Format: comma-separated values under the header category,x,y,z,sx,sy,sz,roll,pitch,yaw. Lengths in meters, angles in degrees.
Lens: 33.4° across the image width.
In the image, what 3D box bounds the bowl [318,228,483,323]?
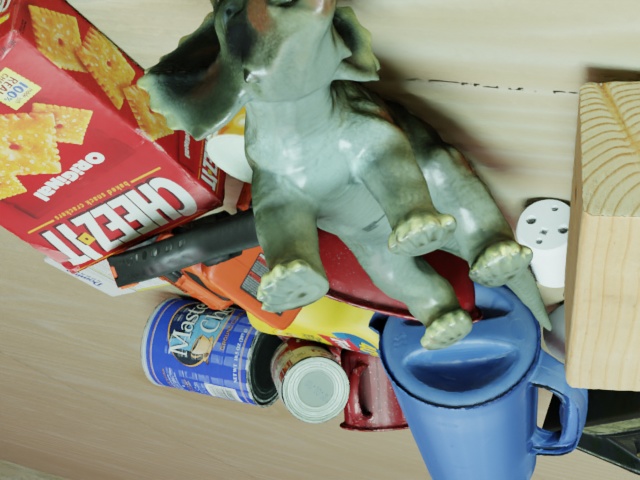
category,x,y,z,sx,sy,sz,roll,pitch,yaw
bowl,0.052,0.014,0.816,0.162,0.055,0.162,12,-171,-2

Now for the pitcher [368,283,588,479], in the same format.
category,x,y,z,sx,sy,sz,roll,pitch,yaw
pitcher,0.144,0.148,0.949,0.145,0.149,0.243,-22,142,-2

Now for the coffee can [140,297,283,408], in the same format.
category,x,y,z,sx,sy,sz,roll,pitch,yaw
coffee can,-0.114,0.124,1.191,0.140,0.102,0.102,7,155,27

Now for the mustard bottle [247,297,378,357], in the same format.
category,x,y,z,sx,sy,sz,roll,pitch,yaw
mustard bottle,0.030,0.080,1.030,0.192,0.058,0.096,12,165,16

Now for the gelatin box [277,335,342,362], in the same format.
category,x,y,z,sx,sy,sz,roll,pitch,yaw
gelatin box,-0.005,0.101,1.146,0.073,0.030,0.089,3,153,33

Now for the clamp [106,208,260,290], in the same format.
category,x,y,z,sx,sy,sz,roll,pitch,yaw
clamp,-0.067,-0.005,0.786,0.210,0.036,0.164,-18,-177,36

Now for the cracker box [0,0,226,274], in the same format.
category,x,y,z,sx,sy,sz,roll,pitch,yaw
cracker box,-0.196,-0.074,0.782,0.164,0.072,0.213,-22,137,28

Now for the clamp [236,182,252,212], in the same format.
category,x,y,z,sx,sy,sz,roll,pitch,yaw
clamp,-0.006,0.001,0.911,0.120,0.039,0.171,-4,153,26

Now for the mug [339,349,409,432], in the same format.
category,x,y,z,sx,sy,sz,roll,pitch,yaw
mug,0.057,0.150,1.091,0.093,0.081,0.117,-4,179,31

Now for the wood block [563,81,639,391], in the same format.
category,x,y,z,sx,sy,sz,roll,pitch,yaw
wood block,0.196,0.007,0.640,0.090,0.091,0.206,0,148,11

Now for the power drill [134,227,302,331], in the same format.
category,x,y,z,sx,sy,sz,roll,pitch,yaw
power drill,-0.108,0.013,0.933,0.184,0.057,0.188,35,168,-33

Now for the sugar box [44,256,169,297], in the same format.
category,x,y,z,sx,sy,sz,roll,pitch,yaw
sugar box,-0.204,0.014,1.091,0.093,0.048,0.177,32,158,-28

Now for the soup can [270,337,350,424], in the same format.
category,x,y,z,sx,sy,sz,roll,pitch,yaw
soup can,-0.011,0.137,1.058,0.068,0.068,0.102,23,-178,-10
